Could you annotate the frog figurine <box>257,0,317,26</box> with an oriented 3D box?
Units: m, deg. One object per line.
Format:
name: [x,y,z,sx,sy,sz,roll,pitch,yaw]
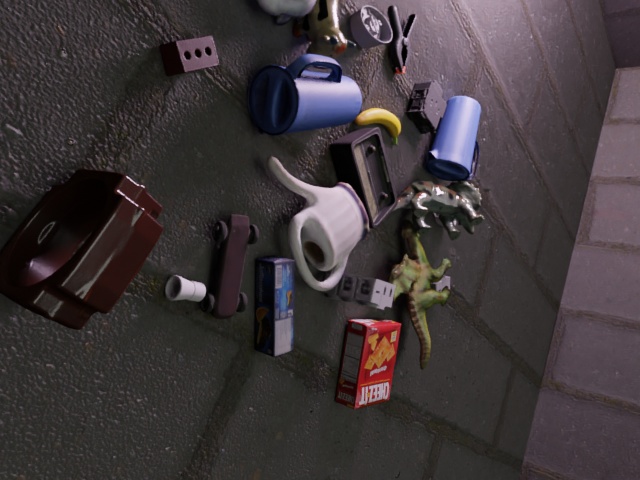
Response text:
frog figurine: [-0.077,-0.500,0.979,0.137,0.124,0.158,-59,149,2]

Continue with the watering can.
watering can: [0.003,-0.057,1.133,0.228,0.104,0.341,-40,123,-40]

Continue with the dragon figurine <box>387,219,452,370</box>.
dragon figurine: [0.256,0.145,1.444,0.241,0.121,0.416,21,69,-41]
